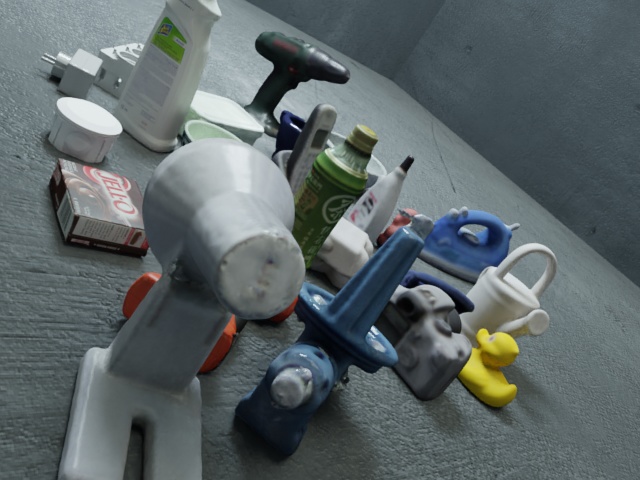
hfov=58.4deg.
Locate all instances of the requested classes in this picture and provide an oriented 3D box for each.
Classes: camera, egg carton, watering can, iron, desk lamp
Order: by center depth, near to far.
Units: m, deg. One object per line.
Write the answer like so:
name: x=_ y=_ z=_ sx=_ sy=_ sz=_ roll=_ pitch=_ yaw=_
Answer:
desk lamp: x=-0.089 y=0.046 z=0.424 sx=0.118 sy=0.213 sz=0.203 roll=23 pitch=25 yaw=-26
camera: x=0.149 y=0.119 z=0.761 sx=0.137 sy=0.100 sz=0.142 roll=6 pitch=35 yaw=-50
egg carton: x=0.008 y=0.003 z=0.839 sx=0.150 sy=0.069 sz=0.107 roll=35 pitch=22 yaw=0
watering can: x=0.301 y=0.093 z=0.904 sx=0.101 sy=0.194 sz=0.172 roll=15 pitch=29 yaw=-39
iron: x=0.299 y=-0.007 z=1.174 sx=0.259 sy=0.141 sz=0.118 roll=17 pitch=28 yaw=-37

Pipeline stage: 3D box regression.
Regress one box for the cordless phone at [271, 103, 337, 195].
cordless phone: x=-0.007 y=-0.130 z=0.934 sx=0.094 sy=0.185 sz=0.148 roll=43 pitch=23 yaw=19

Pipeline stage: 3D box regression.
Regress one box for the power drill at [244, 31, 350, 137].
power drill: x=-0.067 y=-0.330 z=1.223 sx=0.229 sy=0.208 sz=0.076 roll=42 pitch=23 yaw=17

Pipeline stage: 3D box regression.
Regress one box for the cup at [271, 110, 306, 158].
cup: x=-0.058 y=-0.187 z=1.096 sx=0.092 sy=0.095 sz=0.117 roll=7 pitch=35 yaw=-49

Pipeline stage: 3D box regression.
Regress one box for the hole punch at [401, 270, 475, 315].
hole punch: x=0.166 y=0.084 z=0.868 sx=0.109 sy=0.091 sz=0.101 roll=31 pitch=22 yaw=-10

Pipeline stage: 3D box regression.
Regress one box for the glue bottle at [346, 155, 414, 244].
glue bottle: x=0.112 y=-0.078 z=1.013 sx=0.037 sy=0.173 sz=0.078 roll=18 pitch=28 yaw=-36

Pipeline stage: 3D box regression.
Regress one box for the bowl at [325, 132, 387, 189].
bowl: x=0.057 y=-0.159 z=1.228 sx=0.168 sy=0.074 sz=0.167 roll=29 pitch=23 yaw=-13

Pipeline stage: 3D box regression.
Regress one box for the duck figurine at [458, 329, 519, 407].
duck figurine: x=0.245 y=0.173 z=0.806 sx=0.078 sy=0.086 sz=0.104 roll=12 pitch=31 yaw=-44

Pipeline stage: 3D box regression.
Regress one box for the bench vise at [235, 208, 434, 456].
bench vise: x=0.032 y=0.082 z=0.515 sx=0.121 sy=0.219 sz=0.207 roll=31 pitch=22 yaw=-8

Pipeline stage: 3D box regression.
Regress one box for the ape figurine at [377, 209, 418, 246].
ape figurine: x=0.146 y=-0.018 z=1.047 sx=0.078 sy=0.092 sz=0.076 roll=3 pitch=38 yaw=-52
